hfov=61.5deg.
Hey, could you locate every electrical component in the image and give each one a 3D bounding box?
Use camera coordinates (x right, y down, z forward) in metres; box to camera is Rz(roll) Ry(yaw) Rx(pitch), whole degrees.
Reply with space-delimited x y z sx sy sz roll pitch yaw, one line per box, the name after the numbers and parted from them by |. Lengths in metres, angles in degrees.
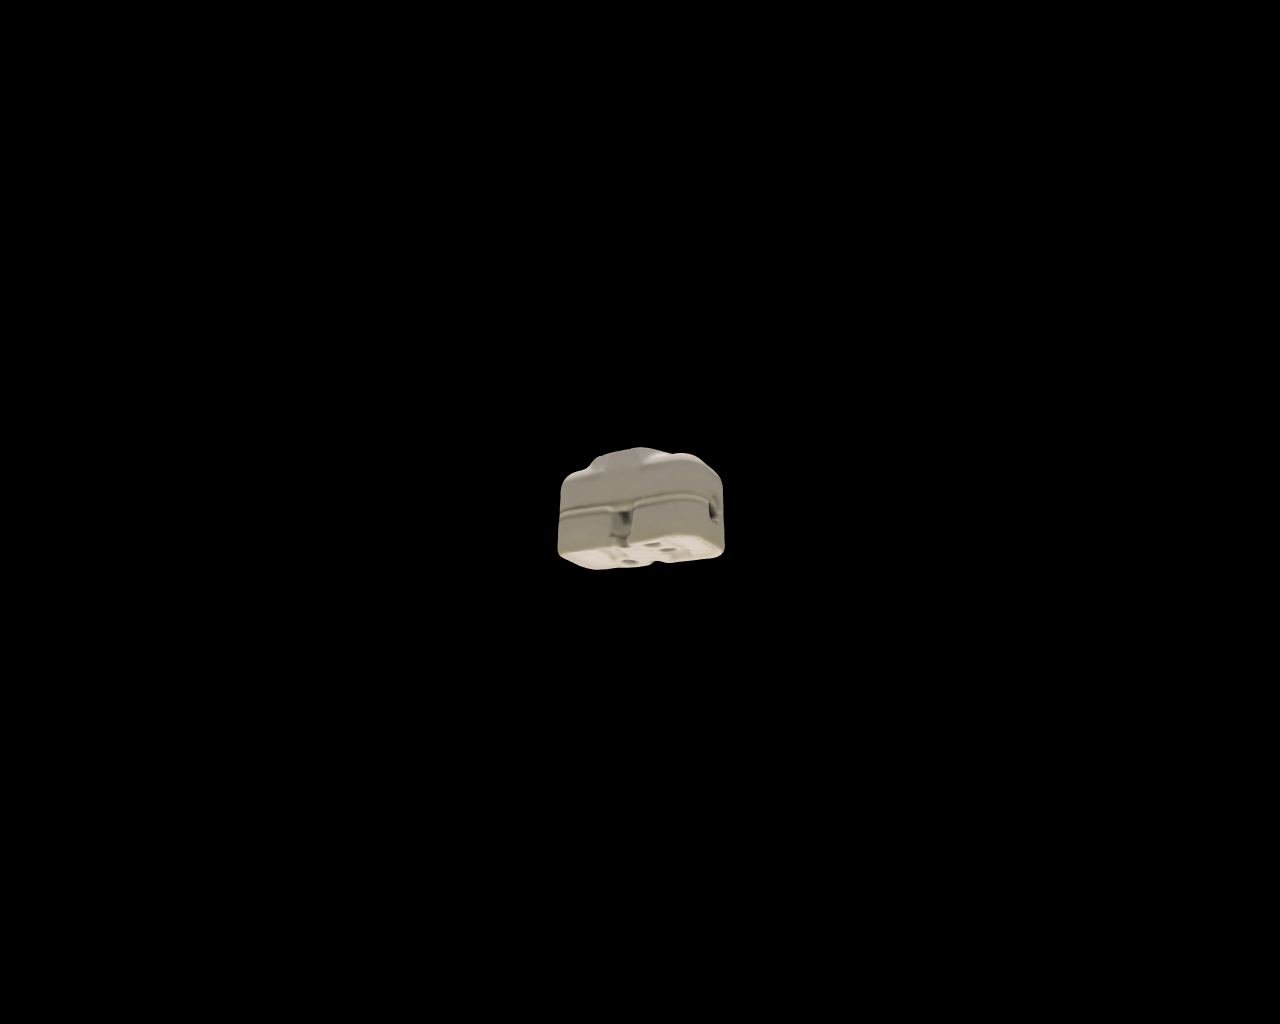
0.001 -0.003 0.650 0.095 0.059 0.053 -8 -19 24 | electrical component
